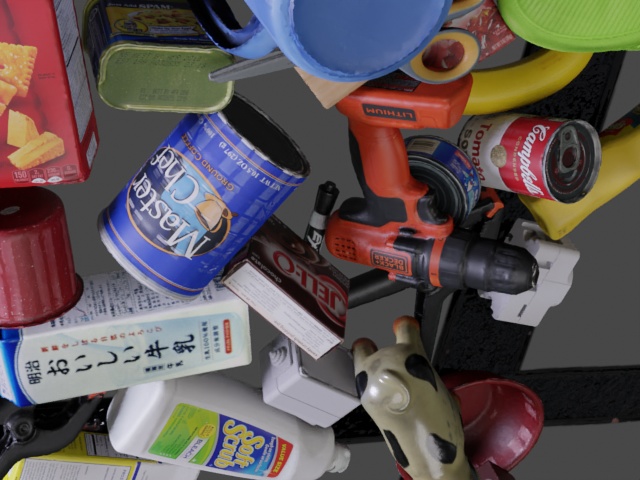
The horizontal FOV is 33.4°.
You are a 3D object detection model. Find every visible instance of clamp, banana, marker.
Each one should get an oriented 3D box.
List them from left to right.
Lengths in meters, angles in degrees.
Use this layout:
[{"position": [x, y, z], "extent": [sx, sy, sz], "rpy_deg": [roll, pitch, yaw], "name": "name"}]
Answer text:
[{"position": [-0.266, 0.171, 0.929], "extent": [0.171, 0.039, 0.120], "rpy_deg": [-15, 113, -28], "name": "clamp"}, {"position": [-0.006, 0.001, 0.941], "extent": [0.020, 0.020, 0.121], "rpy_deg": [4, 123, -21], "name": "marker"}, {"position": [0.085, 0.031, 0.982], "extent": [0.164, 0.036, 0.210], "rpy_deg": [19, 120, -29], "name": "clamp"}, {"position": [0.152, -0.141, 0.884], "extent": [0.197, 0.037, 0.069], "rpy_deg": [-22, 99, -6], "name": "banana"}]

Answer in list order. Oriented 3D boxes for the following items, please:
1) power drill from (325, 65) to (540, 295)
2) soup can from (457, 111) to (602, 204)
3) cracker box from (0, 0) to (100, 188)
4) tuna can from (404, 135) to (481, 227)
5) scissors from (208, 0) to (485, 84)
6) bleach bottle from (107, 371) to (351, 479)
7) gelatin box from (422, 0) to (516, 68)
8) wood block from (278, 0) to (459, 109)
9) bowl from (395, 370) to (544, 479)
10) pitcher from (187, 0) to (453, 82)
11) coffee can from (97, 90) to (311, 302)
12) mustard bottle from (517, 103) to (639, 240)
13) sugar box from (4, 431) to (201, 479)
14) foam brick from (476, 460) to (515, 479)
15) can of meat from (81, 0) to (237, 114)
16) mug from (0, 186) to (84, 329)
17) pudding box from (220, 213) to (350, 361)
[{"position": [0.083, -0.043, 0.839], "extent": [0.185, 0.057, 0.188], "rpy_deg": [11, 129, 24], "name": "power drill"}, {"position": [0.172, -0.071, 0.885], "extent": [0.068, 0.102, 0.068], "rpy_deg": [-10, 106, -35], "name": "soup can"}, {"position": [-0.247, -0.135, 0.708], "extent": [0.164, 0.072, 0.214], "rpy_deg": [-3, 127, 0], "name": "cracker box"}, {"position": [0.090, -0.044, 0.901], "extent": [0.086, 0.033, 0.086], "rpy_deg": [16, 131, 19], "name": "tuna can"}, {"position": [0.031, -0.125, 0.747], "extent": [0.202, 0.016, 0.096], "rpy_deg": [-27, 130, 2], "name": "scissors"}, {"position": [-0.071, 0.180, 1.023], "extent": [0.250, 0.068, 0.103], "rpy_deg": [21, 115, -33], "name": "bleach bottle"}, {"position": [0.095, -0.163, 0.831], "extent": [0.089, 0.030, 0.073], "rpy_deg": [-34, 101, 6], "name": "gelatin box"}, {"position": [0.054, -0.202, 0.768], "extent": [0.206, 0.091, 0.090], "rpy_deg": [-35, 128, 8], "name": "wood block"}, {"position": [0.146, 0.187, 1.104], "extent": [0.162, 0.055, 0.162], "rpy_deg": [-9, 127, -12], "name": "bowl"}, {"position": [-0.017, -0.191, 0.655], "extent": [0.145, 0.243, 0.149], "rpy_deg": [-23, 133, -4], "name": "pitcher"}, {"position": [-0.091, -0.036, 0.832], "extent": [0.102, 0.103, 0.140], "rpy_deg": [32, 110, -34], "name": "coffee can"}, {"position": [0.265, -0.077, 0.929], "extent": [0.192, 0.096, 0.058], "rpy_deg": [-36, 91, 8], "name": "mustard bottle"}, {"position": [-0.213, 0.231, 1.022], "extent": [0.176, 0.048, 0.093], "rpy_deg": [10, 118, -28], "name": "sugar box"}, {"position": [0.169, 0.277, 1.106], "extent": [0.078, 0.053, 0.051], "rpy_deg": [-39, 128, 12], "name": "foam brick"}, {"position": [-0.115, -0.134, 0.765], "extent": [0.102, 0.084, 0.057], "rpy_deg": [-1, 125, -19], "name": "can of meat"}, {"position": [-0.246, 0.008, 0.830], "extent": [0.117, 0.093, 0.081], "rpy_deg": [10, 122, 18], "name": "mug"}, {"position": [-0.026, 0.035, 0.897], "extent": [0.113, 0.090, 0.039], "rpy_deg": [39, 116, -18], "name": "pudding box"}]
